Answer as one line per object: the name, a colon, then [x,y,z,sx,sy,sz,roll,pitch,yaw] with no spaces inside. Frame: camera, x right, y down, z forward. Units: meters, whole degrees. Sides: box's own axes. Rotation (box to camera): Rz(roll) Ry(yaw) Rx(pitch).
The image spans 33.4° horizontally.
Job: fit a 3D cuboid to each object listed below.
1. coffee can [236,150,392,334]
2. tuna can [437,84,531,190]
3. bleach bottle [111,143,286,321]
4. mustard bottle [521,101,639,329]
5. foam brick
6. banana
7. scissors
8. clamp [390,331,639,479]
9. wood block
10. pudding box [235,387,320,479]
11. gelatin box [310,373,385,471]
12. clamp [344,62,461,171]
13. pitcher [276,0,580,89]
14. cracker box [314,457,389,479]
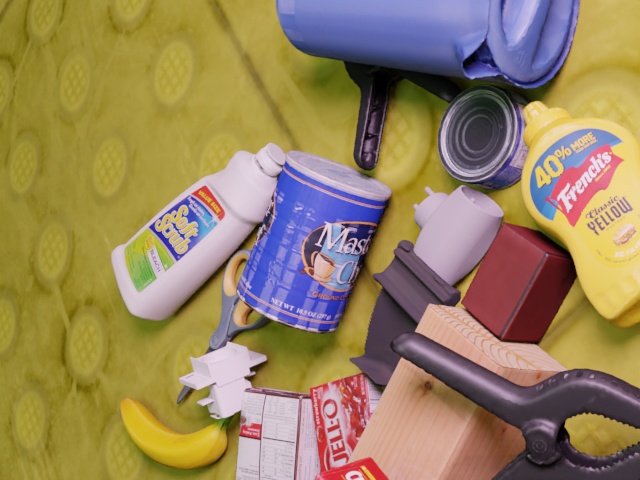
coffee can: [-0.006,0.001,0.985,0.103,0.102,0.140,34,108,44]
tuna can: [0.141,-0.087,0.896,0.086,0.033,0.086,-10,76,45]
bleach bottle: [-0.125,-0.020,1.146,0.251,0.067,0.102,-43,53,30]
mustard bottle: [0.206,-0.034,0.797,0.096,0.058,0.192,-39,54,17]
foam brick: [0.159,0.035,0.842,0.051,0.052,0.078,40,111,43]
banana: [-0.159,0.213,1.161,0.198,0.037,0.069,-3,64,44]
scissors: [-0.109,0.087,1.142,0.202,0.016,0.096,-41,54,34]
clamp: [0.154,0.147,0.747,0.210,0.036,0.164,0,103,24]
wood block: [0.097,0.165,0.858,0.091,0.090,0.206,42,113,43]
pudding box: [-0.039,0.202,1.032,0.090,0.039,0.113,-1,84,46]
gelatin box: [0.029,0.171,0.971,0.073,0.030,0.089,-23,67,42]
clamp: [0.070,-0.160,0.981,0.120,0.039,0.171,-22,65,31]
pitcher: [0.088,-0.208,0.893,0.243,0.148,0.145,13,102,41]
cracker box: [0.020,0.296,0.797,0.164,0.071,0.214,47,124,30]
